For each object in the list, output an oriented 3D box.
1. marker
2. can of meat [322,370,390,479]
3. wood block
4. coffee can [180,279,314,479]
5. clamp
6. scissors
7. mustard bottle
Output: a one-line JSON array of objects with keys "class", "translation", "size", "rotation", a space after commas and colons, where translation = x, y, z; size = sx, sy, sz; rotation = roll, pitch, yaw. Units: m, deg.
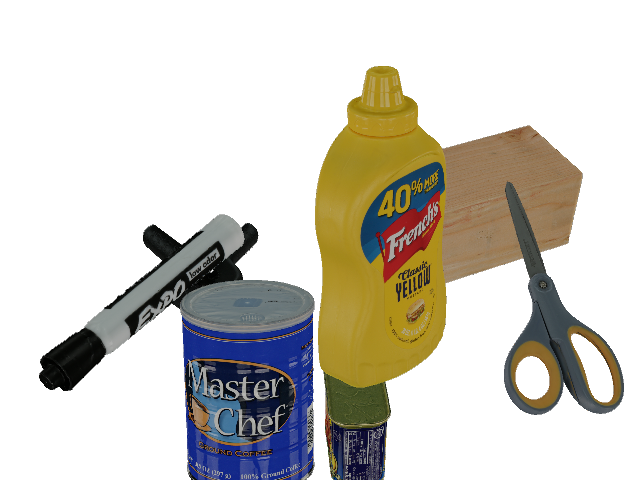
[{"class": "marker", "translation": [-0.079, 0.027, 0.483], "size": [0.020, 0.020, 0.120], "rotation": [0, 32, 45]}, {"class": "can of meat", "translation": [0.033, 0.171, 1.012], "size": [0.057, 0.084, 0.102], "rotation": [-2, 33, -3]}, {"class": "wood block", "translation": [0.127, -0.026, 0.999], "size": [0.205, 0.090, 0.091], "rotation": [-16, 42, -20]}, {"class": "coffee can", "translation": [-0.056, 0.113, 0.833], "size": [0.103, 0.140, 0.103], "rotation": [0, 16, 0]}, {"class": "clamp", "translation": [-0.110, 0.026, 1.075], "size": [0.120, 0.039, 0.171], "rotation": [-11, 33, -11]}, {"class": "scissors", "translation": [0.158, 0.050, 0.822], "size": [0.096, 0.202, 0.016], "rotation": [-22, -25, -15]}, {"class": "mustard bottle", "translation": [0.038, -0.012, 0.648], "size": [0.058, 0.192, 0.096], "rotation": [23, 36, 40]}]
